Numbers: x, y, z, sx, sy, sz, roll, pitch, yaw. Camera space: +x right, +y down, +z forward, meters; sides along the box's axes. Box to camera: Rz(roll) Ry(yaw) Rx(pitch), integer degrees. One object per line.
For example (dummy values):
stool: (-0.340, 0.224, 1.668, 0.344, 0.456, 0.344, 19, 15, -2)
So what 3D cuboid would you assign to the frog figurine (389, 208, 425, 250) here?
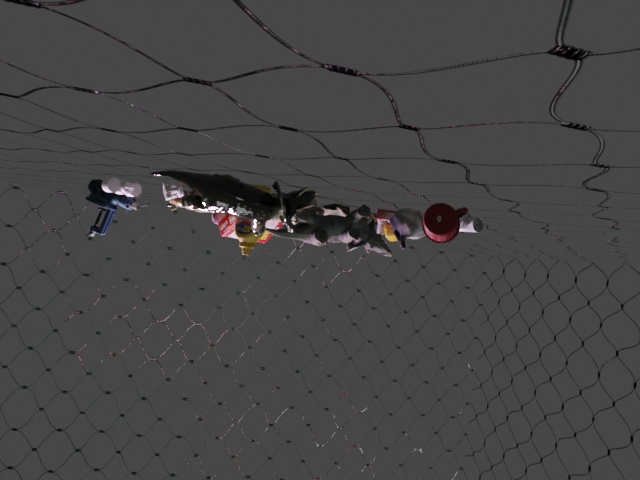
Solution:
frog figurine: (0.280, -0.049, 1.436, 0.159, 0.124, 0.136, -28, 163, 4)

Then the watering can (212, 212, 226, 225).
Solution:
watering can: (-0.348, -0.089, 2.127, 0.344, 0.105, 0.224, -18, 162, 41)

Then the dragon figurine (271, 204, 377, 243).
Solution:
dragon figurine: (0.005, -0.085, 1.693, 0.410, 0.124, 0.239, 7, 161, -24)
